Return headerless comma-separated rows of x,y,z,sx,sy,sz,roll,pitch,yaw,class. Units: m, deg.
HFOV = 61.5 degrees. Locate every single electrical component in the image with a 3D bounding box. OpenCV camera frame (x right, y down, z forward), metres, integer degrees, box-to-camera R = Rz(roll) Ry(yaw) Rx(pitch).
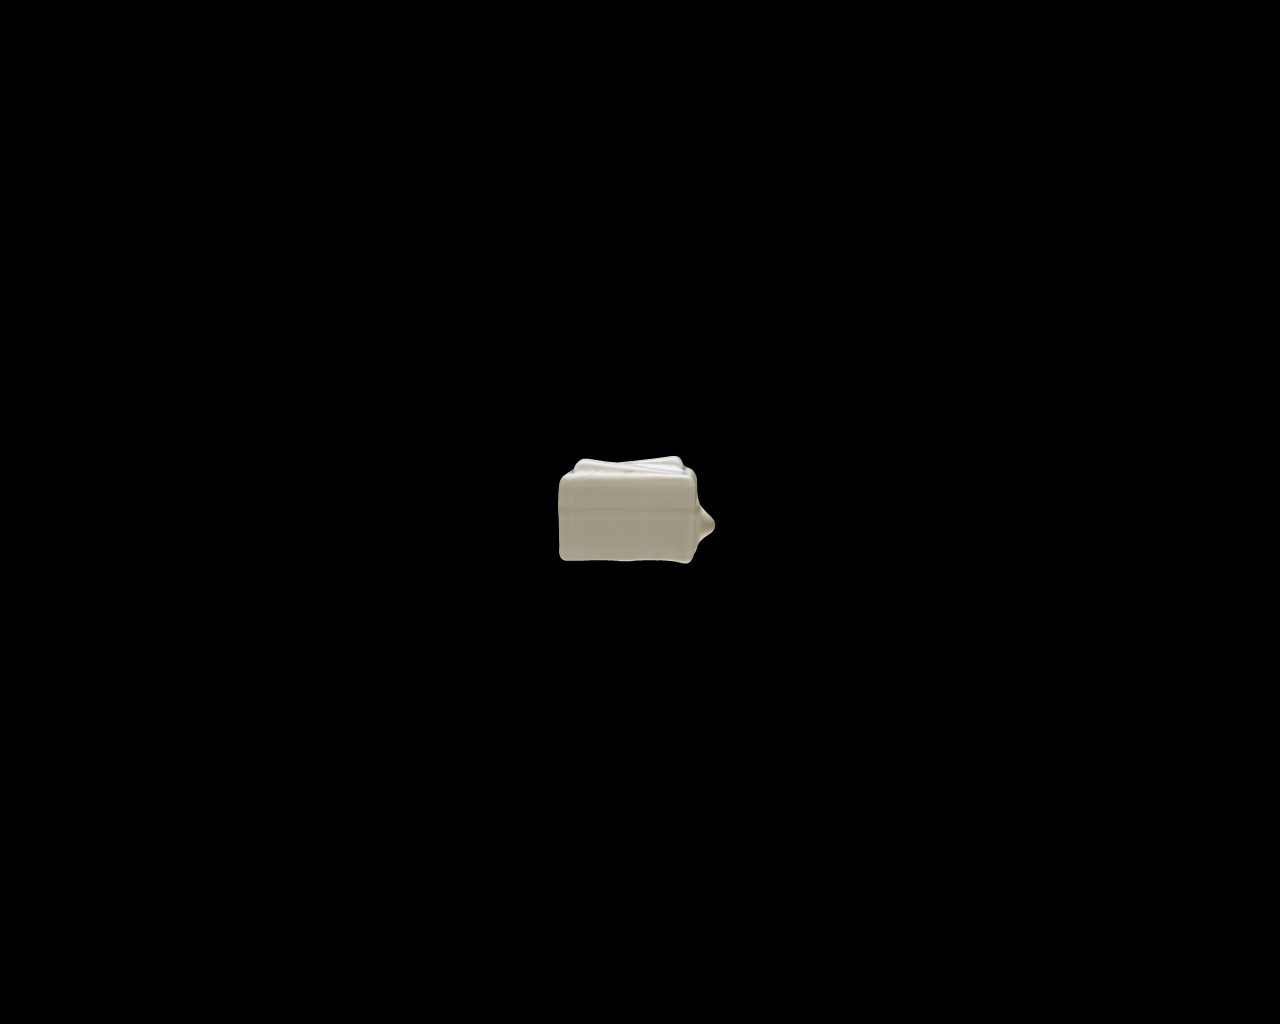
0.001,-0.003,0.650,0.096,0.061,0.062,1,8,5,electrical component
